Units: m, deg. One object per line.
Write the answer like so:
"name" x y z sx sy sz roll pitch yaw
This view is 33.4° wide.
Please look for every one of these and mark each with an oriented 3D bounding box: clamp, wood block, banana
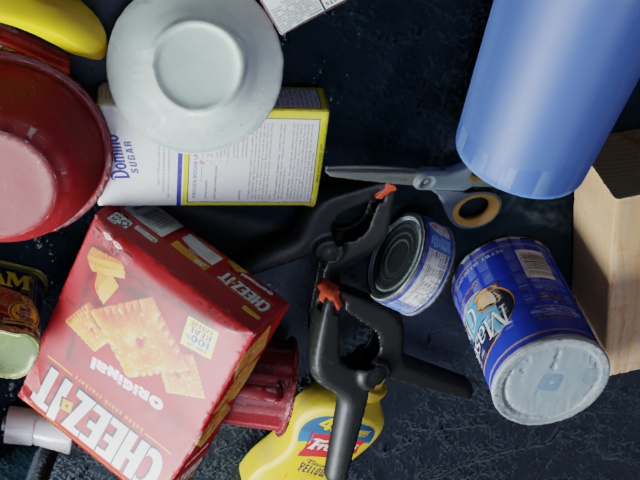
"clamp" 0.053 0.114 0.966 0.164 0.036 0.210 -27 123 -14
"wood block" 0.282 0.011 0.949 0.090 0.091 0.206 -12 129 -3
"banana" -0.214 -0.156 0.707 0.197 0.037 0.070 5 167 -42
"clamp" -0.006 0.001 0.916 0.120 0.039 0.172 20 117 -31

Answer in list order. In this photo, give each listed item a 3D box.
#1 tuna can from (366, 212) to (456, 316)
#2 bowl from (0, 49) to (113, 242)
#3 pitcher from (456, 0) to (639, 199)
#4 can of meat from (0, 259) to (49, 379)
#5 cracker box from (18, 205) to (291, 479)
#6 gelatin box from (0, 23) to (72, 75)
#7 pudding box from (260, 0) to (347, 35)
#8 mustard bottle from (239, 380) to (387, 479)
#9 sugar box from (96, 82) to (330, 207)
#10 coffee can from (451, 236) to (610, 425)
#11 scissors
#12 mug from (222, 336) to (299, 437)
"tuna can" 0.077 0.019 0.917 0.033 0.086 0.086 25 119 -25
"bowl" -0.233 -0.054 0.771 0.162 0.055 0.162 -2 125 -3
"pitcher" 0.191 -0.155 0.787 0.149 0.145 0.243 12 129 -5
"can of meat" -0.279 0.061 0.879 0.102 0.084 0.058 16 124 -22
"cracker box" -0.144 0.093 0.887 0.164 0.072 0.214 36 120 11
"gelatin box" -0.234 -0.113 0.786 0.073 0.030 0.089 23 120 -24
"pudding box" -0.015 -0.212 0.747 0.090 0.039 0.113 -26 130 9
"mustard bottle" 0.007 0.186 1.051 0.096 0.058 0.192 22 120 -28
"sugar box" -0.086 -0.074 0.837 0.176 0.048 0.093 2 126 -8
"coffee can" 0.183 0.078 0.949 0.102 0.140 0.103 -6 128 -7
"scissors" 0.088 -0.038 0.891 0.201 0.016 0.096 -10 138 -21
"mug" -0.067 0.129 0.960 0.081 0.117 0.093 9 92 -12
